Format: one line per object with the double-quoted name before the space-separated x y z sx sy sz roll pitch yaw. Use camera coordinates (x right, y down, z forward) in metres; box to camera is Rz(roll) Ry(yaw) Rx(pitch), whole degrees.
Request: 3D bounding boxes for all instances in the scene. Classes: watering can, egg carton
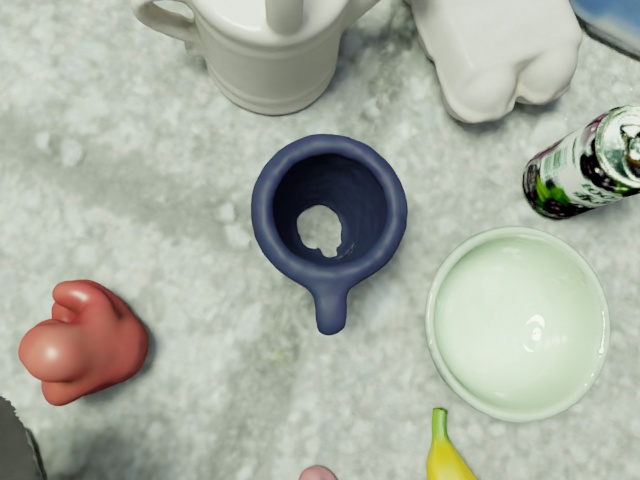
"watering can" -0.023 -0.159 0.339 0.173 0.194 0.101 -32 86 -8
"egg carton" 0.119 -0.162 0.415 0.107 0.069 0.150 -20 84 -7

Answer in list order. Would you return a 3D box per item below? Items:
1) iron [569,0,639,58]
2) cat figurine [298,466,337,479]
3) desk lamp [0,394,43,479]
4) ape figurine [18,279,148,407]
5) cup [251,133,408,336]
"iron" 0.304 -0.194 0.398 0.258 0.141 0.119 25 81 -1
"cat figurine" 0.015 0.208 0.331 0.067 0.117 0.128 -39 87 -8
"desk lamp" -0.207 0.152 0.271 0.203 0.213 0.118 -17 84 -7
"ape figurine" -0.150 0.065 0.350 0.076 0.092 0.078 24 81 -1
"cup" 0.003 0.001 0.370 0.091 0.095 0.118 -1 82 -5
